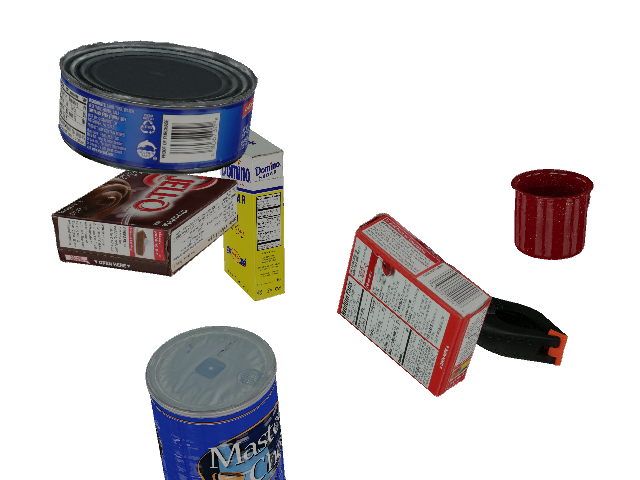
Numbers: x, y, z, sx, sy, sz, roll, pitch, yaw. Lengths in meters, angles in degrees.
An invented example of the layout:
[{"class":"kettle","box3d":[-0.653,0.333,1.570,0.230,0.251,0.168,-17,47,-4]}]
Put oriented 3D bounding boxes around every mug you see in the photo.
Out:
[{"class":"mug","box3d":[0.276,-0.033,1.249,0.117,0.081,0.093,-24,32,-39]}]

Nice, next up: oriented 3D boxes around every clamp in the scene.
[{"class":"clamp","box3d":[0.150,0.066,0.992,0.172,0.039,0.120,21,31,21]}]

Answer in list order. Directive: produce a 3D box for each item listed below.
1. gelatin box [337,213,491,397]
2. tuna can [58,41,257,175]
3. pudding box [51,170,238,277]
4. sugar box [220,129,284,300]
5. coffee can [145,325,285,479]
[{"class":"gelatin box","box3d":[0.054,0.038,0.635,0.030,0.073,0.089,-29,56,-33]},{"class":"tuna can","box3d":[-0.072,-0.060,0.472,0.086,0.034,0.086,7,25,-4]},{"class":"pudding box","box3d":[-0.120,-0.016,0.751,0.090,0.039,0.113,6,24,18]},{"class":"sugar box","box3d":[-0.078,-0.030,1.214,0.048,0.176,0.093,-15,28,-25]},{"class":"coffee can","box3d":[-0.083,0.156,0.872,0.103,0.140,0.103,-2,34,1]}]
